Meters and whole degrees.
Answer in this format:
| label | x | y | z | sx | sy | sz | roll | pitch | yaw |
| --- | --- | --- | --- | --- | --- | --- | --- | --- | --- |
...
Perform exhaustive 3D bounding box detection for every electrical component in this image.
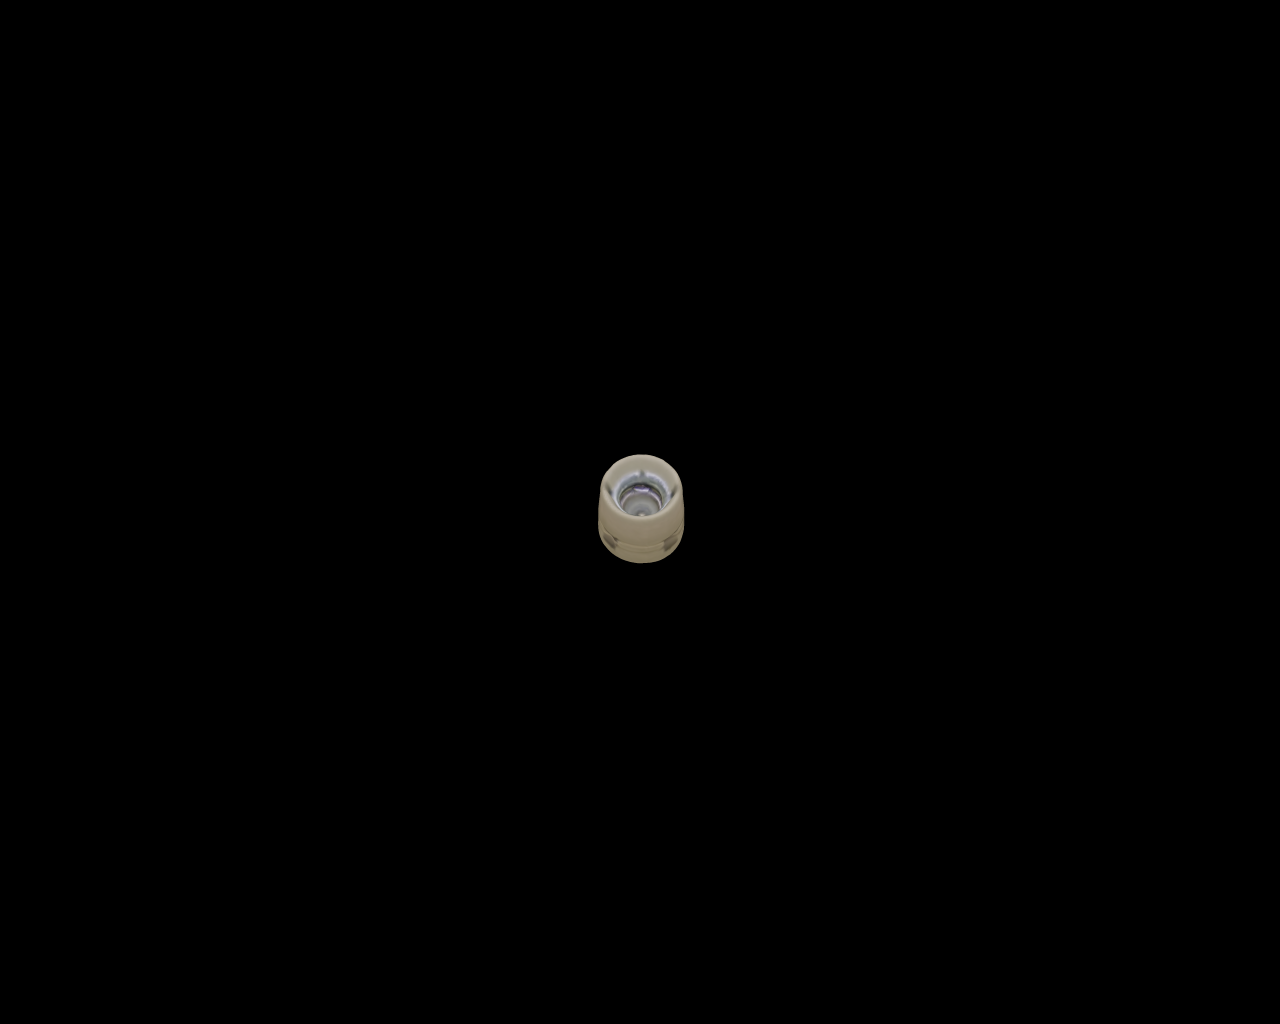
| label | x | y | z | sx | sy | sz | roll | pitch | yaw |
| --- | --- | --- | --- | --- | --- | --- | --- | --- | --- |
| electrical component | 0.001 | -0.003 | 0.650 | 0.055 | 0.055 | 0.047 | 0 | -33 | 0 |
